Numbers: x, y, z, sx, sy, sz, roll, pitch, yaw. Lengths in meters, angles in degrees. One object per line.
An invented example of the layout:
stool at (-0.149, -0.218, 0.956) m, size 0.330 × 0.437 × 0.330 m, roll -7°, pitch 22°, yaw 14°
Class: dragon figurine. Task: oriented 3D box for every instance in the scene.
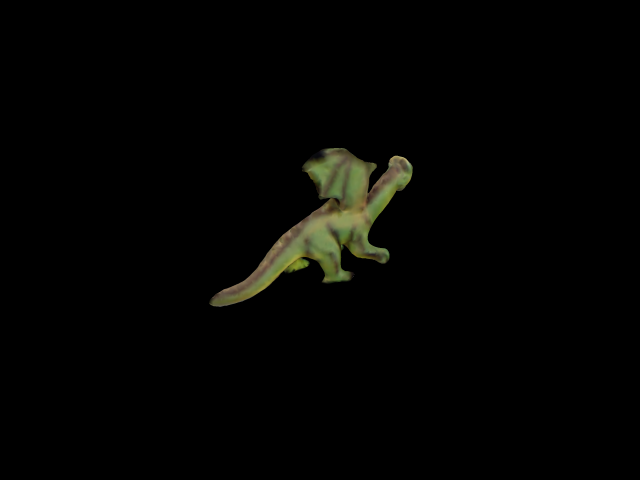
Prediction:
dragon figurine at (0.003, -0.043, 0.850) m, size 0.414 × 0.237 × 0.124 m, roll -21°, pitch 38°, yaw -29°
